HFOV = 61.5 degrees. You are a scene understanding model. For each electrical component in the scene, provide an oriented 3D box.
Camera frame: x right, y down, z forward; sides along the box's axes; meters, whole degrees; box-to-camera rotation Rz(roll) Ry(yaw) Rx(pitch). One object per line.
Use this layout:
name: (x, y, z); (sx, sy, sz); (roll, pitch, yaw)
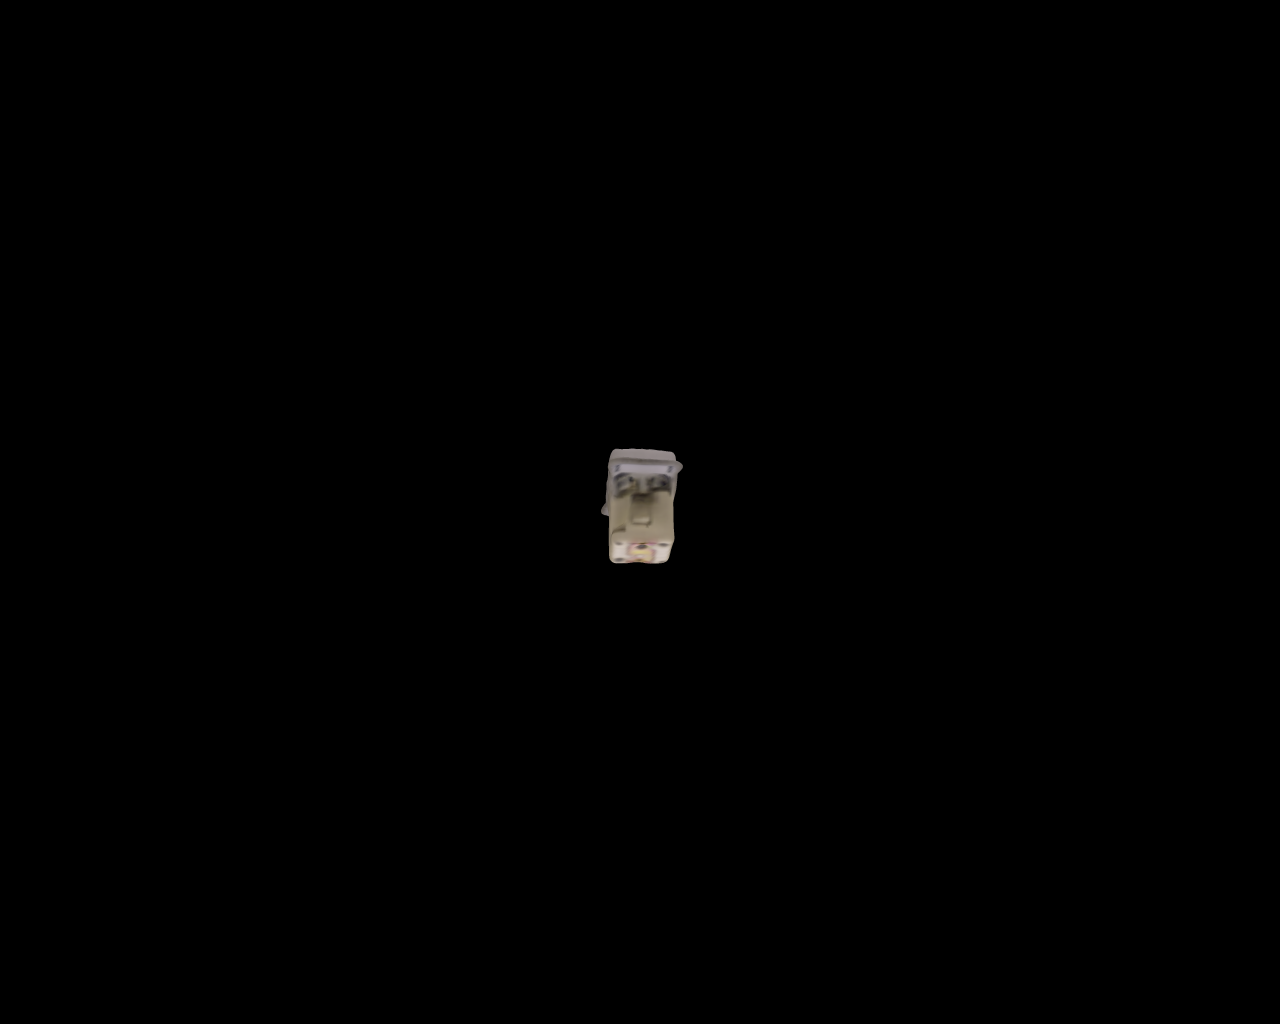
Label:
electrical component: (0.001, -0.003, 0.650); (0.042, 0.064, 0.081); (1, -23, -3)
